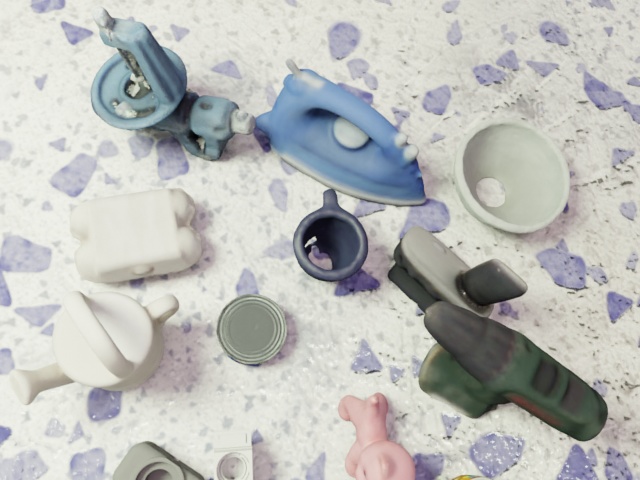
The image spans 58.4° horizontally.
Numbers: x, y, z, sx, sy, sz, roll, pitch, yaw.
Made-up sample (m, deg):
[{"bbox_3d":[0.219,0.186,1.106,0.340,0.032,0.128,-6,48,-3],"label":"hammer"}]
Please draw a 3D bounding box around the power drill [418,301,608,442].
[{"bbox_3d":[0.191,0.152,0.653,0.229,0.208,0.076,28,71,0],"label":"power drill"}]

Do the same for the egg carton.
[{"bbox_3d":[-0.223,-0.005,0.701,0.150,0.069,0.107,-11,76,-13],"label":"egg carton"}]

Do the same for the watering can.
[{"bbox_3d":[-0.230,0.111,0.600,0.101,0.194,0.173,35,71,2],"label":"watering can"}]

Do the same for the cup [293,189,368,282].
[{"bbox_3d":[0.007,0.003,0.725,0.092,0.095,0.118,1,74,-9],"label":"cup"}]

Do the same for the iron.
[{"bbox_3d":[0.048,-0.139,0.748,0.258,0.141,0.119,30,71,0],"label":"iron"}]

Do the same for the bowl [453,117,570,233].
[{"bbox_3d":[0.256,-0.081,0.802,0.167,0.074,0.167,3,73,-9],"label":"bowl"}]

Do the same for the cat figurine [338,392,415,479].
[{"bbox_3d":[0.068,0.239,0.654,0.067,0.117,0.128,-6,75,-11],"label":"cat figurine"}]

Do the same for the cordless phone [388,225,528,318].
[{"bbox_3d":[0.169,0.032,0.696,0.147,0.185,0.094,40,72,4],"label":"cordless phone"}]

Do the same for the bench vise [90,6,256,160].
[{"bbox_3d":[-0.180,-0.192,0.684,0.207,0.219,0.121,0,74,-9],"label":"bench vise"}]
